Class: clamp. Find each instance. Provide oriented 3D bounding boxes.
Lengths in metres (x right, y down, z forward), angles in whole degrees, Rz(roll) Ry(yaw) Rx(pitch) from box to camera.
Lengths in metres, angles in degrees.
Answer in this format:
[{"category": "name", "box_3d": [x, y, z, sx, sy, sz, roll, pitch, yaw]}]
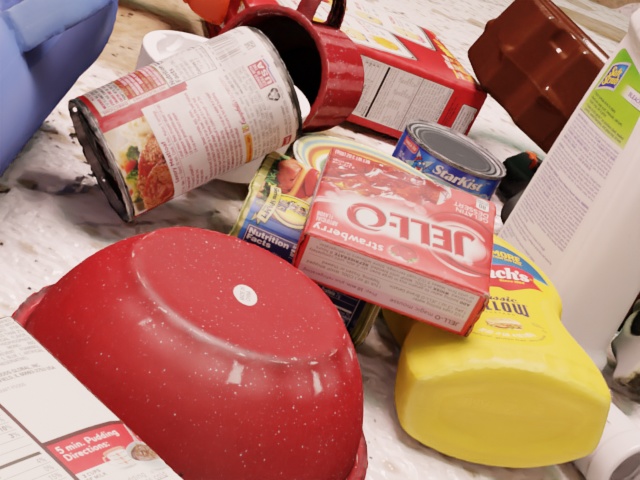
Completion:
[{"category": "clamp", "box_3d": [0.175, -0.031, 0.845, 0.120, 0.039, 0.171, 23, 18, -23]}]

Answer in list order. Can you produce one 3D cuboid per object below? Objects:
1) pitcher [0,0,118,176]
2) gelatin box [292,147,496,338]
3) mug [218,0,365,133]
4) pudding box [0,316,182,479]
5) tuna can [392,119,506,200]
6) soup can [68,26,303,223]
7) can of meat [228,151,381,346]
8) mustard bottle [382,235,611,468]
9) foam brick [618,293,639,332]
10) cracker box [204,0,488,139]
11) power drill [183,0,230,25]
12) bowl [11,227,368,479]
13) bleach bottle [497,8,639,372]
[{"category": "pitcher", "box_3d": [-0.167, -0.091, 0.481, 0.145, 0.149, 0.243, 22, 26, -11]}, {"category": "gelatin box", "box_3d": [0.037, -0.001, 0.502, 0.089, 0.030, 0.073, 19, 38, -2]}, {"category": "mug", "box_3d": [-0.015, -0.127, 0.753, 0.093, 0.117, 0.081, 30, 17, 20]}, {"category": "pudding box", "box_3d": [-0.102, 0.074, 0.326, 0.114, 0.039, 0.089, 35, 24, 25]}, {"category": "tuna can", "box_3d": [0.098, -0.058, 0.825, 0.086, 0.034, 0.086, 22, 23, -10]}, {"category": "soup can", "box_3d": [-0.069, -0.061, 0.550, 0.102, 0.068, 0.069, -27, 47, -17]}, {"category": "can of meat", "box_3d": [-0.004, 0.001, 0.565, 0.084, 0.057, 0.102, 23, 23, -2]}, {"category": "mustard bottle", "box_3d": [0.082, 0.040, 0.563, 0.096, 0.058, 0.191, 6, 24, -4]}, {"category": "foam brick", "box_3d": [0.183, 0.017, 0.732, 0.053, 0.051, 0.078, 16, 25, -24]}, {"category": "cracker box", "box_3d": [0.015, -0.158, 0.903, 0.213, 0.072, 0.164, 17, 24, -20]}, {"category": "power drill", "box_3d": [-0.163, -0.215, 0.820, 0.187, 0.057, 0.184, 8, 30, -18]}, {"category": "bowl", "box_3d": [-0.042, 0.042, 0.436, 0.162, 0.055, 0.162, 22, 24, -10]}, {"category": "bleach bottle", "box_3d": [0.179, -0.048, 0.609, 0.068, 0.251, 0.103, 15, 26, -25]}]
